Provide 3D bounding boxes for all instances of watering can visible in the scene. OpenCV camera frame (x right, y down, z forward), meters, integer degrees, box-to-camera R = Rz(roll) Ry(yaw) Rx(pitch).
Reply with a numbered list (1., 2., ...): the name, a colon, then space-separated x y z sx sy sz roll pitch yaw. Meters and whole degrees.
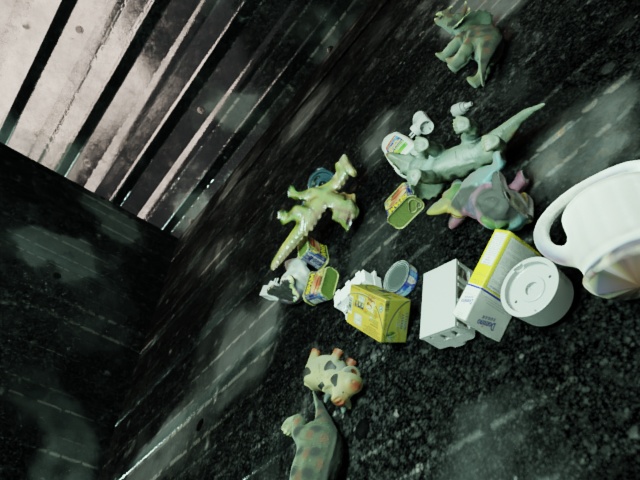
1. watering can: 0.479 -0.043 0.739 0.103 0.343 0.230 39 38 -29

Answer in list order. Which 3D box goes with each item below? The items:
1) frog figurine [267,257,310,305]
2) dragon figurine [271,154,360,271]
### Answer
1. frog figurine: -0.077 0.126 1.636 0.123 0.134 0.162 35 34 4
2. dragon figurine: 0.005 -0.080 1.592 0.120 0.243 0.416 39 63 -47
